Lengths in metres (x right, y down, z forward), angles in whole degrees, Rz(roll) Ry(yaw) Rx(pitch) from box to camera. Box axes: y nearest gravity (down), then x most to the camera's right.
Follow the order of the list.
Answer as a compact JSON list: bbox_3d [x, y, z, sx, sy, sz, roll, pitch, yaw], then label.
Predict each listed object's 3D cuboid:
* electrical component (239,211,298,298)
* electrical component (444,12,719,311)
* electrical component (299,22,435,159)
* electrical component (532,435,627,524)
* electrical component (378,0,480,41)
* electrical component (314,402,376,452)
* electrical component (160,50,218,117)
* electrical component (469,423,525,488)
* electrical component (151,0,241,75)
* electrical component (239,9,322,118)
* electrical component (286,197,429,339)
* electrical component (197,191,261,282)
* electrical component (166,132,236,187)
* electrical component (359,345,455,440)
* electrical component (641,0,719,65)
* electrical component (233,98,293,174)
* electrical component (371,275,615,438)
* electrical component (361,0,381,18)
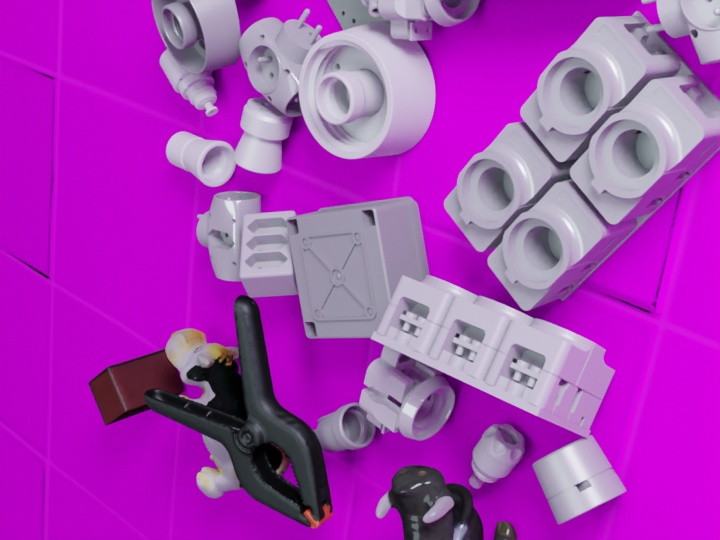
[{"bbox_3d":[-0.075,-0.005,0.963,0.047,0.076,0.065,-4,60,7],"label":"electrical component"},{"bbox_3d":[0.148,-0.069,0.733,0.105,0.060,0.186,54,131,19],"label":"electrical component"},{"bbox_3d":[-0.001,-0.139,0.852,0.108,0.060,0.108,16,114,38],"label":"electrical component"},{"bbox_3d":[0.159,0.152,0.786,0.055,0.055,0.047,-41,68,42],"label":"electrical component"},{"bbox_3d":[0.052,-0.208,0.791,0.057,0.058,0.078,15,111,43],"label":"electrical component"},{"bbox_3d":[-0.015,0.142,0.959,0.046,0.040,0.040,-27,82,49],"label":"electrical component"},{"bbox_3d":[-0.156,-0.178,1.008,0.040,0.040,0.078,-44,70,41],"label":"electrical component"},{"bbox_3d":[0.104,0.151,0.851,0.035,0.035,0.061,47,131,24],"label":"electrical component"},{"bbox_3d":[-0.139,-0.224,0.951,0.099,0.064,0.099,40,146,35],"label":"electrical component"},{"bbox_3d":[-0.058,-0.184,0.910,0.077,0.044,0.079,55,132,18],"label":"electrical component"},{"bbox_3d":[0.000,0.000,0.895,0.109,0.056,0.108,-4,98,44],"label":"electrical component"},{"bbox_3d":[-0.127,-0.035,1.016,0.079,0.043,0.077,15,111,40],"label":"electrical component"},{"bbox_3d":[-0.155,-0.108,1.025,0.065,0.044,0.044,25,117,42],"label":"electrical component"},{"bbox_3d":[0.040,0.104,0.884,0.057,0.058,0.078,33,121,37],"label":"electrical component"},{"bbox_3d":[0.210,-0.165,0.661,0.079,0.044,0.077,-5,97,45],"label":"electrical component"},{"bbox_3d":[-0.086,-0.119,0.953,0.045,0.045,0.055,35,122,32],"label":"electrical component"},{"bbox_3d":[0.099,0.058,0.786,0.150,0.089,0.061,23,87,38],"label":"electrical component"},{"bbox_3d":[0.013,-0.217,0.823,0.035,0.035,0.061,-41,35,42],"label":"electrical component"}]
